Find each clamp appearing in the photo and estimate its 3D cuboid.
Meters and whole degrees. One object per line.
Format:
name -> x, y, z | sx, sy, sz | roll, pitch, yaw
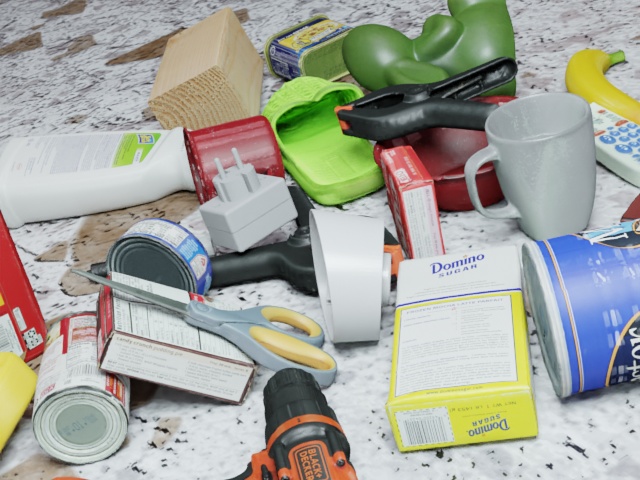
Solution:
clamp -> -0.006, 0.001, 0.920 | 0.210, 0.036, 0.164 | 4, 35, 38
clamp -> 0.096, -0.117, 0.959 | 0.172, 0.039, 0.120 | -15, 22, 14

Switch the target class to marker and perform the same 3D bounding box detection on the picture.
marker -> -0.156, 0.018, 0.983 | 0.121, 0.020, 0.020 | -14, 29, 4

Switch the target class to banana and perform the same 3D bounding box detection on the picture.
banana -> 0.278, -0.152, 1.047 | 0.070, 0.037, 0.197 | -10, 29, 11

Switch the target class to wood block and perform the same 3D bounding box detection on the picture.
wood block -> -0.126, -0.181, 1.226 | 0.091, 0.090, 0.206 | -27, 26, 13

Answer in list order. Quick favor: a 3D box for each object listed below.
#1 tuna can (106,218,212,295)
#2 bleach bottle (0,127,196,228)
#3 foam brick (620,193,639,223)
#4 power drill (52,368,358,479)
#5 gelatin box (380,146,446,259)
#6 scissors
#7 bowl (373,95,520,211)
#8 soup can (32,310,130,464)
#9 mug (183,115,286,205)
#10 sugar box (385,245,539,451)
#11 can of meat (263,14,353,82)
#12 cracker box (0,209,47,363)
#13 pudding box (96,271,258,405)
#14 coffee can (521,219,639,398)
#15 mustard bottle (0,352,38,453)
tuna can -> -0.134, 0.025, 0.891 | 0.086, 0.086, 0.033 | 0, 31, 26
bleach bottle -> -0.212, -0.070, 1.120 | 0.251, 0.068, 0.102 | -3, 48, 12
foam brick -> 0.266, -0.002, 0.776 | 0.078, 0.053, 0.051 | 8, 36, 34
power drill -> -0.070, 0.157, 0.655 | 0.187, 0.057, 0.184 | -17, 29, -3
gelatin box -> 0.076, -0.023, 0.866 | 0.030, 0.089, 0.073 | -15, 29, -2
scissors -> -0.077, 0.051, 0.788 | 0.202, 0.016, 0.096 | 26, 20, 4
bowl -> 0.131, -0.072, 0.961 | 0.162, 0.055, 0.162 | -12, 29, 7
soup can -> -0.173, 0.107, 0.785 | 0.068, 0.068, 0.102 | -16, 29, 0
mug -> -0.079, -0.069, 1.027 | 0.081, 0.093, 0.117 | -15, 27, -10
sugar box -> 0.099, 0.070, 0.741 | 0.093, 0.048, 0.176 | -8, 26, 13
can of meat -> -0.004, -0.229, 1.304 | 0.102, 0.057, 0.084 | -29, 34, -21
cracker box -> -0.326, 0.007, 0.937 | 0.072, 0.164, 0.214 | -28, 31, -25
pudding box -> -0.108, 0.071, 0.788 | 0.113, 0.039, 0.090 | 15, 23, -19
coffee can -> 0.210, 0.036, 0.683 | 0.140, 0.103, 0.103 | -13, 29, 5
mustard bottle -> -0.268, 0.162, 0.740 | 0.096, 0.058, 0.191 | -25, 25, 23
